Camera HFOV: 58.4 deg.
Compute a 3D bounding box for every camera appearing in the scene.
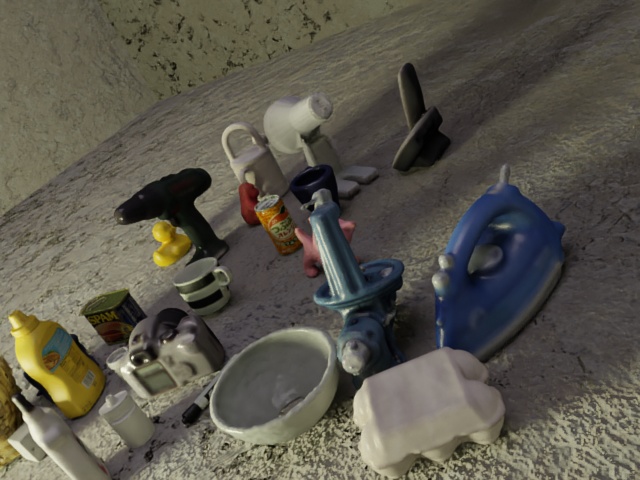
[{"bbox_3d":[-0.232,0.154,0.896,0.143,0.101,0.136,-23,27,9],"label":"camera"}]

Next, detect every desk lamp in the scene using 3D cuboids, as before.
[{"bbox_3d":[-0.005,-0.209,1.208,0.118,0.214,0.202,-41,30,-25],"label":"desk lamp"}]

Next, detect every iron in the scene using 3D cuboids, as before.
[{"bbox_3d":[0.191,0.029,0.683,0.118,0.142,0.259,4,40,46],"label":"iron"}]

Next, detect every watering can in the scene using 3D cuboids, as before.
[{"bbox_3d":[-0.157,-0.186,1.329,0.101,0.194,0.172,-26,27,4],"label":"watering can"}]

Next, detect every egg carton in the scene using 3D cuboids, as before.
[{"bbox_3d":[0.107,0.174,0.583,0.150,0.069,0.107,-24,27,6],"label":"egg carton"}]

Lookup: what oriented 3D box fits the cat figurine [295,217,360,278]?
[{"bbox_3d":[0.008,0.003,0.925,0.127,0.118,0.067,6,42,48],"label":"cat figurine"}]

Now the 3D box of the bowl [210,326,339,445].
[{"bbox_3d":[-0.043,0.186,0.694,0.167,0.075,0.167,-21,27,12],"label":"bowl"}]

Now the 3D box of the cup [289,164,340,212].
[{"bbox_3d":[-0.003,-0.092,1.132,0.091,0.095,0.117,-25,27,4],"label":"cup"}]

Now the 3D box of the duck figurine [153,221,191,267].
[{"bbox_3d":[-0.347,0.001,1.292,0.077,0.086,0.105,-9,32,32],"label":"duck figurine"}]

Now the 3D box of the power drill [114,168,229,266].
[{"bbox_3d":[-0.282,-0.035,1.159,0.075,0.209,0.230,-5,34,37],"label":"power drill"}]

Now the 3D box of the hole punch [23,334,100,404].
[{"bbox_3d":[-0.466,0.219,1.008,0.100,0.091,0.109,7,42,48],"label":"hole punch"}]

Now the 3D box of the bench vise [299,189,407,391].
[{"bbox_3d":[0.048,0.054,0.683,0.121,0.220,0.207,-27,27,1],"label":"bench vise"}]

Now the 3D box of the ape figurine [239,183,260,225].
[{"bbox_3d":[-0.146,-0.084,1.253,0.076,0.092,0.077,-27,27,0],"label":"ape figurine"}]

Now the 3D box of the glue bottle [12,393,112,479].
[{"bbox_3d":[-0.330,0.255,0.724,0.037,0.173,0.077,-42,30,-26],"label":"glue bottle"}]

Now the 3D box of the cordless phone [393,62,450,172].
[{"bbox_3d":[0.176,-0.243,1.135,0.093,0.185,0.148,-7,33,35],"label":"cordless phone"}]
